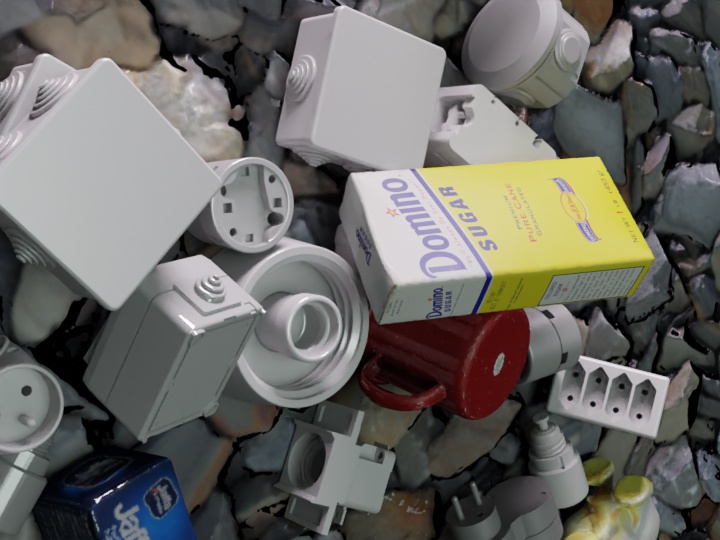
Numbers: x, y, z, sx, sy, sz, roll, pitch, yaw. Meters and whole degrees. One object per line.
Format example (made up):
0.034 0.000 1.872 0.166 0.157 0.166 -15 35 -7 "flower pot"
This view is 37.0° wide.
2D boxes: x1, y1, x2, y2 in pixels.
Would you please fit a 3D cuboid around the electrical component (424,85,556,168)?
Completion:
0.081 -0.083 0.742 0.089 0.056 0.050 35 75 -33 "electrical component"

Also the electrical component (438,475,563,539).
0.084 0.188 0.773 0.138 0.052 0.073 -31 112 -31 "electrical component"

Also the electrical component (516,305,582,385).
0.127 0.054 0.792 0.047 0.055 0.055 -19 105 -30 "electrical component"

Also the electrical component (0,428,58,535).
-0.185 0.104 0.574 0.040 0.040 0.078 36 74 -33 "electrical component"

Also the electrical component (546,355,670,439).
0.193 0.099 0.838 0.076 0.083 0.047 35 69 -73 "electrical component"

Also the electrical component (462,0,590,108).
0.115 -0.153 0.747 0.051 0.080 0.080 26 79 -40 "electrical component"

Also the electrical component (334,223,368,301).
0.000 0.000 0.705 0.035 0.035 0.061 -2 98 -36 "electrical component"

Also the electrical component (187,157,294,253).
-0.075 -0.039 0.637 0.055 0.047 0.055 -4 97 -36 "electrical component"

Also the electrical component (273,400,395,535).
-0.014 0.130 0.703 0.064 0.042 0.081 23 81 -39 "electrical component"

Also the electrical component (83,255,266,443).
-0.103 0.034 0.589 0.062 0.061 0.096 -17 142 -55 "electrical component"

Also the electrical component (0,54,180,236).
-0.158 -0.054 0.574 0.100 0.048 0.099 29 77 -35 "electrical component"

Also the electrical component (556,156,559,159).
0.142 -0.056 0.799 0.062 0.043 0.043 40 71 -33 "electrical component"

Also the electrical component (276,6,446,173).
0.000 -0.109 0.684 0.100 0.048 0.099 14 86 -36 "electrical component"

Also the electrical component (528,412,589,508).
0.148 0.146 0.824 0.040 0.040 0.078 -30 112 -30 "electrical component"

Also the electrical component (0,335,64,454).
-0.198 0.073 0.539 0.079 0.077 0.044 -41 117 -26 "electrical component"

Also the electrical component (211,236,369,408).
-0.044 0.033 0.659 0.108 0.060 0.108 -4 97 -36 "electrical component"

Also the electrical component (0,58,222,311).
-0.133 -0.042 0.531 0.099 0.048 0.099 49 67 -29 "electrical component"
